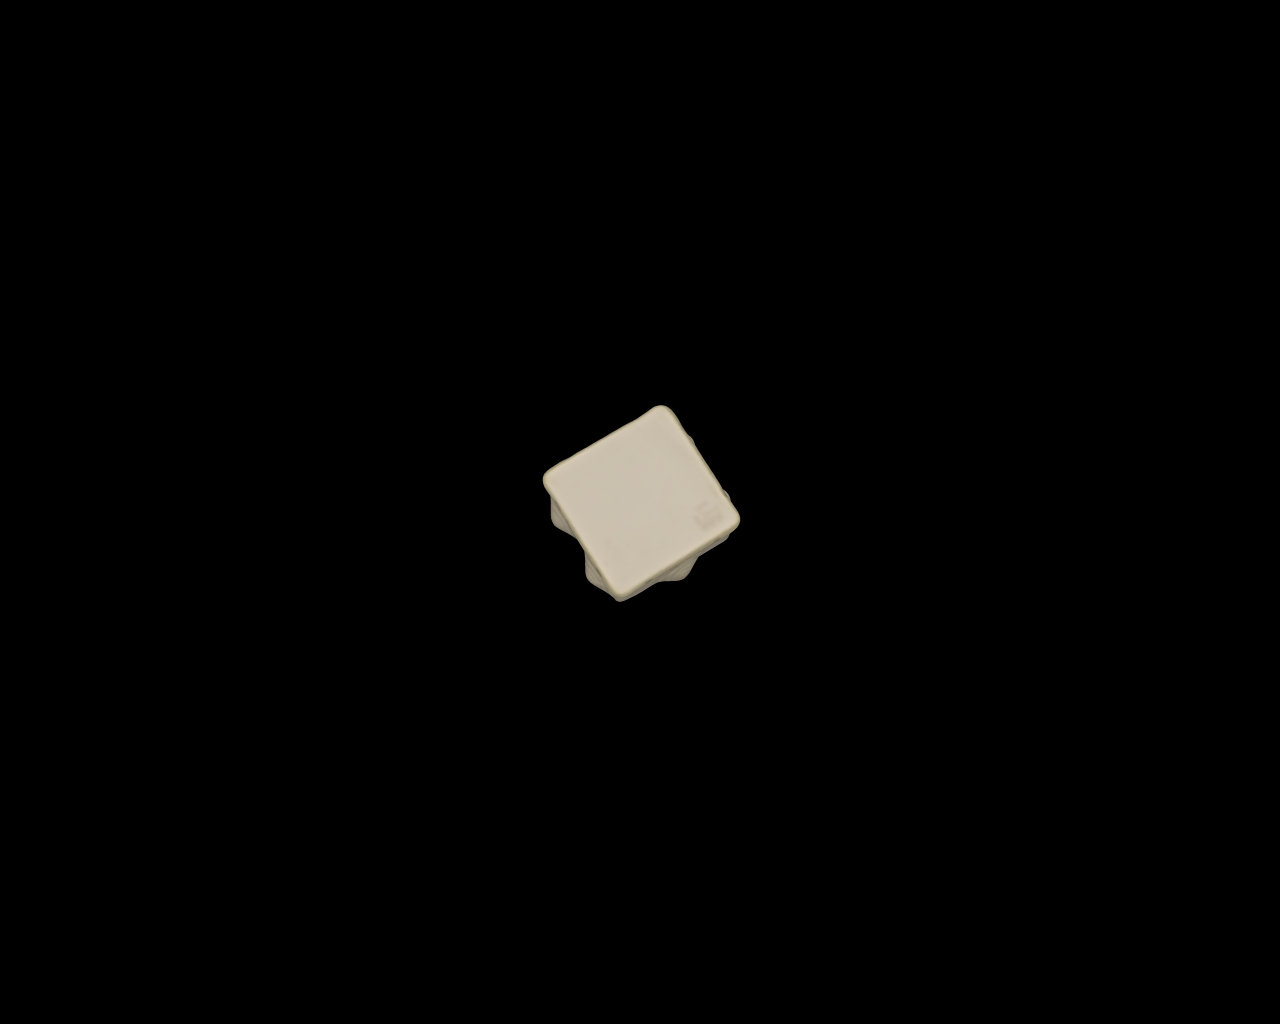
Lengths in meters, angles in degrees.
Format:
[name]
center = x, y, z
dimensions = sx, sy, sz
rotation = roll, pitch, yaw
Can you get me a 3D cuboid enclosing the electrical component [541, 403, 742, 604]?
[electrical component]
center = 0.001, -0.003, 0.650
dimensions = 0.100, 0.100, 0.048
rotation = -31, -11, -7
